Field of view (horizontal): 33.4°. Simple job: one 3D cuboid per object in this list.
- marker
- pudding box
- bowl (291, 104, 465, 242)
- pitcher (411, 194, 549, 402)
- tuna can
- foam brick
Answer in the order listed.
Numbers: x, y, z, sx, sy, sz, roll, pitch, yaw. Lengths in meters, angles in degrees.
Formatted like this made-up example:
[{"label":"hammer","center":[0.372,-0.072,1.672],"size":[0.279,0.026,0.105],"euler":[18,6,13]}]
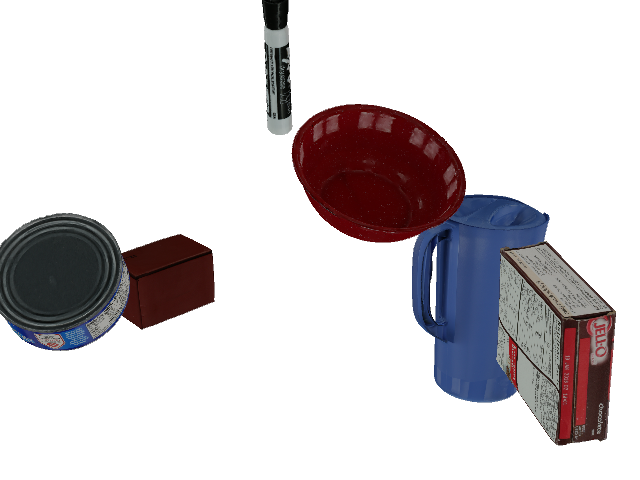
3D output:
[{"label":"marker","center":[-0.031,-0.127,0.762],"size":[0.020,0.020,0.121],"euler":[0,-44,0]},{"label":"pudding box","center":[0.148,0.063,0.684],"size":[0.039,0.090,0.113],"euler":[-6,23,-11]},{"label":"bowl","center":[0.048,-0.051,0.976],"size":[0.162,0.162,0.055],"euler":[0,-41,-16]},{"label":"pitcher","center":[0.193,0.073,1.313],"size":[0.149,0.243,0.144],"euler":[7,20,14]},{"label":"tuna can","center":[-0.167,0.027,0.690],"size":[0.086,0.086,0.034],"euler":[0,-30,4]},{"label":"foam brick","center":[-0.139,0.034,0.937],"size":[0.078,0.051,0.053],"euler":[-20,29,-33]}]
